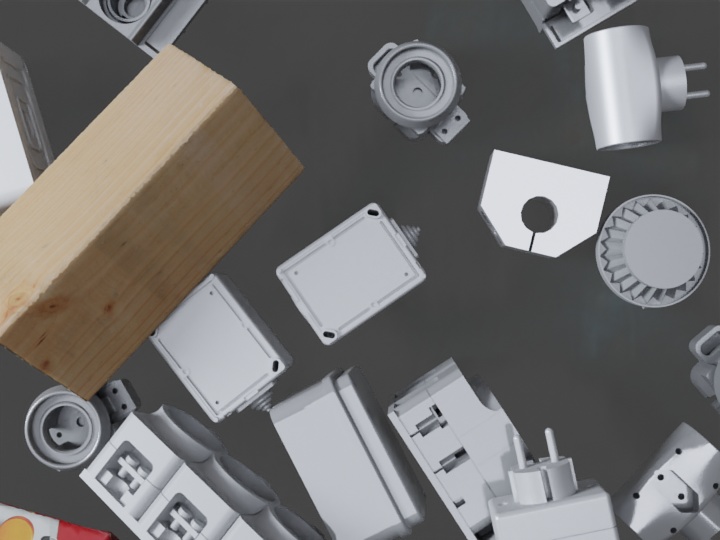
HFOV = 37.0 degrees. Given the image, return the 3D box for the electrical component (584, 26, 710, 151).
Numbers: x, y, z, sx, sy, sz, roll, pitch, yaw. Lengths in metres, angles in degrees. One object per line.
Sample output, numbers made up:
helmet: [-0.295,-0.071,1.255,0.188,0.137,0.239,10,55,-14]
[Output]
electrical component: [0.195,-0.124,0.725,0.079,0.044,0.077,-6,89,2]

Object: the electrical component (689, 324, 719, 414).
electrical component: [0.259,0.073,0.714,0.058,0.057,0.078,-41,88,2]

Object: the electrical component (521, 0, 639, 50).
electrical component: [0.165,-0.215,0.718,0.121,0.063,0.078,-30,88,2]

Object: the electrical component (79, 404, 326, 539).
electrical component: [-0.091,0.158,0.691,0.150,0.089,0.061,38,91,22]

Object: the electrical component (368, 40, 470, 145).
electrical component: [0.039,-0.122,0.726,0.058,0.057,0.078,-45,88,2]

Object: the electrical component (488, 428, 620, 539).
electrical component: [0.107,0.130,0.618,0.066,0.047,0.076,-12,89,2]

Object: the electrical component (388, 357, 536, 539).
electrical component: [0.094,0.149,0.696,0.060,0.105,0.186,-33,88,2]

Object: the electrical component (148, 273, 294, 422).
electrical component: [-0.089,0.056,0.727,0.062,0.061,0.096,-38,88,2]

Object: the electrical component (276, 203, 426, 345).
electrical component: [0.000,0.000,0.723,0.096,0.061,0.061,-34,88,-1]

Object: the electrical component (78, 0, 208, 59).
electrical component: [-0.127,-0.210,0.731,0.079,0.063,0.121,38,91,3]

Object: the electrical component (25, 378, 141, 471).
electrical component: [-0.194,0.105,0.734,0.078,0.057,0.058,-31,88,2]

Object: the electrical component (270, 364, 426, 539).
electrical component: [-0.005,0.125,0.715,0.057,0.078,0.113,-27,89,5]

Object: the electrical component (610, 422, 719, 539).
electrical component: [0.221,0.157,0.722,0.079,0.043,0.077,43,91,2]

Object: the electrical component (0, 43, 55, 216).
electrical component: [-0.250,-0.091,0.728,0.057,0.078,0.113,-17,89,-1]
